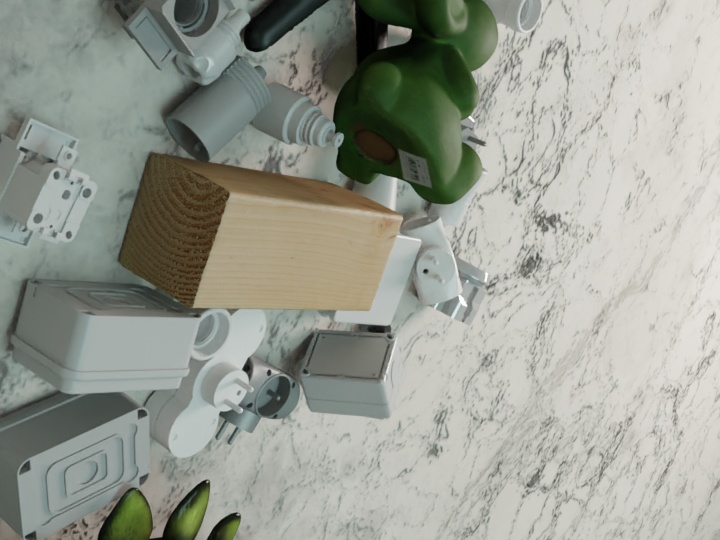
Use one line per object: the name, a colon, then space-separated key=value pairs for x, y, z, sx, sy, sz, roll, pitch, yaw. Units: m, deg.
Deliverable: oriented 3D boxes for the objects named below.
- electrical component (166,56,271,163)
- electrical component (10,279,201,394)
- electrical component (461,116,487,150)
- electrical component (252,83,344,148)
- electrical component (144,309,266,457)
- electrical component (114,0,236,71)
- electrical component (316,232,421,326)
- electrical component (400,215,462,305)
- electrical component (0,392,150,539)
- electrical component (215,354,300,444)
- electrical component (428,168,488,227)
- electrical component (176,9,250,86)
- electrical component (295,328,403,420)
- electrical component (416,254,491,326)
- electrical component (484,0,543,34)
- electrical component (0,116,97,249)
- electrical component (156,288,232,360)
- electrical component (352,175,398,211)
electrical component: x=-0.099 y=-0.121 z=0.789 sx=0.081 sy=0.043 sz=0.043 roll=-47 pitch=142 yaw=-21
electrical component: x=-0.180 y=0.047 z=0.767 sx=0.113 sy=0.078 sz=0.057 roll=5 pitch=105 yaw=-52
electrical component: x=0.081 y=-0.118 z=0.986 sx=0.047 sy=0.077 sz=0.065 roll=30 pitch=88 yaw=-54
electrical component: x=-0.048 y=-0.115 z=0.833 sx=0.040 sy=0.078 sz=0.040 roll=-47 pitch=153 yaw=-32
electrical component: x=-0.117 y=0.091 z=0.877 sx=0.052 sy=0.074 sz=0.138 roll=27 pitch=90 yaw=-54
electrical component: x=-0.124 y=-0.177 z=0.705 sx=0.081 sy=0.064 sz=0.042 roll=-52 pitch=143 yaw=-14
electrical component: x=0.000 y=0.000 z=0.984 sx=0.100 sy=0.048 sz=0.099 roll=8 pitch=106 yaw=-53
electrical component: x=0.070 y=-0.006 z=1.026 sx=0.043 sy=0.079 sz=0.077 roll=-18 pitch=103 yaw=0
electrical component: x=-0.218 y=0.137 z=0.795 sx=0.113 sy=0.057 sz=0.078 roll=-23 pitch=129 yaw=-41
electrical component: x=-0.099 y=0.116 z=0.939 sx=0.079 sy=0.044 sz=0.077 roll=-59 pitch=144 yaw=-4
electrical component: x=0.094 y=-0.075 z=1.060 sx=0.044 sy=0.044 sz=0.065 roll=3 pitch=114 yaw=-52
electrical component: x=-0.102 y=-0.162 z=0.767 sx=0.061 sy=0.035 sz=0.035 roll=-51 pitch=143 yaw=-20
electrical component: x=-0.013 y=0.098 z=1.000 sx=0.061 sy=0.096 sz=0.061 roll=-71 pitch=157 yaw=-44
electrical component: x=0.099 y=0.018 z=1.112 sx=0.078 sy=0.058 sz=0.057 roll=24 pitch=95 yaw=-52
electrical component: x=0.141 y=-0.246 z=1.004 sx=0.040 sy=0.046 sz=0.040 roll=-29 pitch=133 yaw=-38
electrical component: x=-0.206 y=-0.051 z=0.685 sx=0.042 sy=0.064 sz=0.081 roll=23 pitch=94 yaw=-53
electrical component: x=-0.134 y=0.039 z=0.838 sx=0.045 sy=0.055 sz=0.045 roll=-29 pitch=133 yaw=-38
electrical component: x=0.018 y=-0.086 z=0.960 sx=0.044 sy=0.044 sz=0.065 roll=4 pitch=104 yaw=-52
